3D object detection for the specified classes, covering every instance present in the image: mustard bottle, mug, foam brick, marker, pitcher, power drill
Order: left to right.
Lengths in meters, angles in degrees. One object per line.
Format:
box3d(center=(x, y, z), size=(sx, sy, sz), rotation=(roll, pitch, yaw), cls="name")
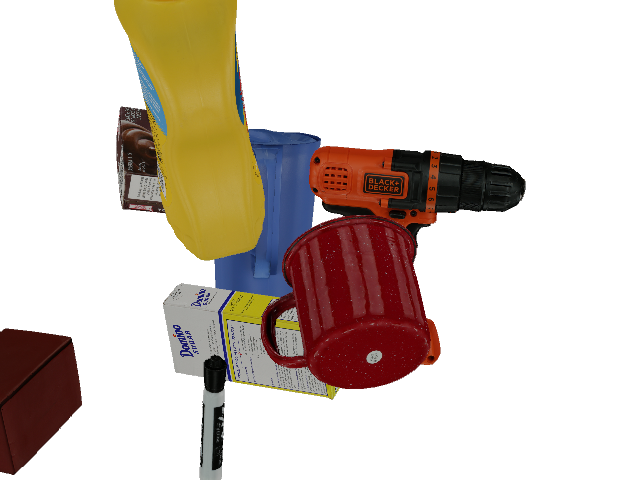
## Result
box3d(center=(-0.193, 0.098, 0.664), size=(0.053, 0.051, 0.078), rotation=(7, 29, 21), cls="foam brick")
box3d(center=(-0.067, -0.083, 0.542), size=(0.058, 0.096, 0.191), rotation=(-12, -40, -6), cls="mustard bottle")
box3d(center=(-0.087, 0.145, 0.861), size=(0.020, 0.121, 0.020), rotation=(4, 28, -2), cls="marker")
box3d(center=(-0.070, -0.011, 1.295), size=(0.145, 0.243, 0.148), rotation=(12, 16, 38), cls="pitcher")
box3d(center=(0.014, 0.048, 0.701), size=(0.117, 0.081, 0.093), rotation=(-20, -39, 12), cls="mug")
box3d(center=(0.077, 0.012, 0.934), size=(0.184, 0.188, 0.057), rotation=(7, 17, 7), cls="power drill")

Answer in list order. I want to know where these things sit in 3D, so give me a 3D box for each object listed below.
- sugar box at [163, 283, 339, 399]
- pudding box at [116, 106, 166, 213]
box3d(center=(-0.065, 0.099, 1.069), size=(0.176, 0.093, 0.048), rotation=(9, 35, 20), cls="sugar box")
box3d(center=(-0.119, -0.064, 0.869), size=(0.090, 0.039, 0.113), rotation=(5, 35, -16), cls="pudding box")
